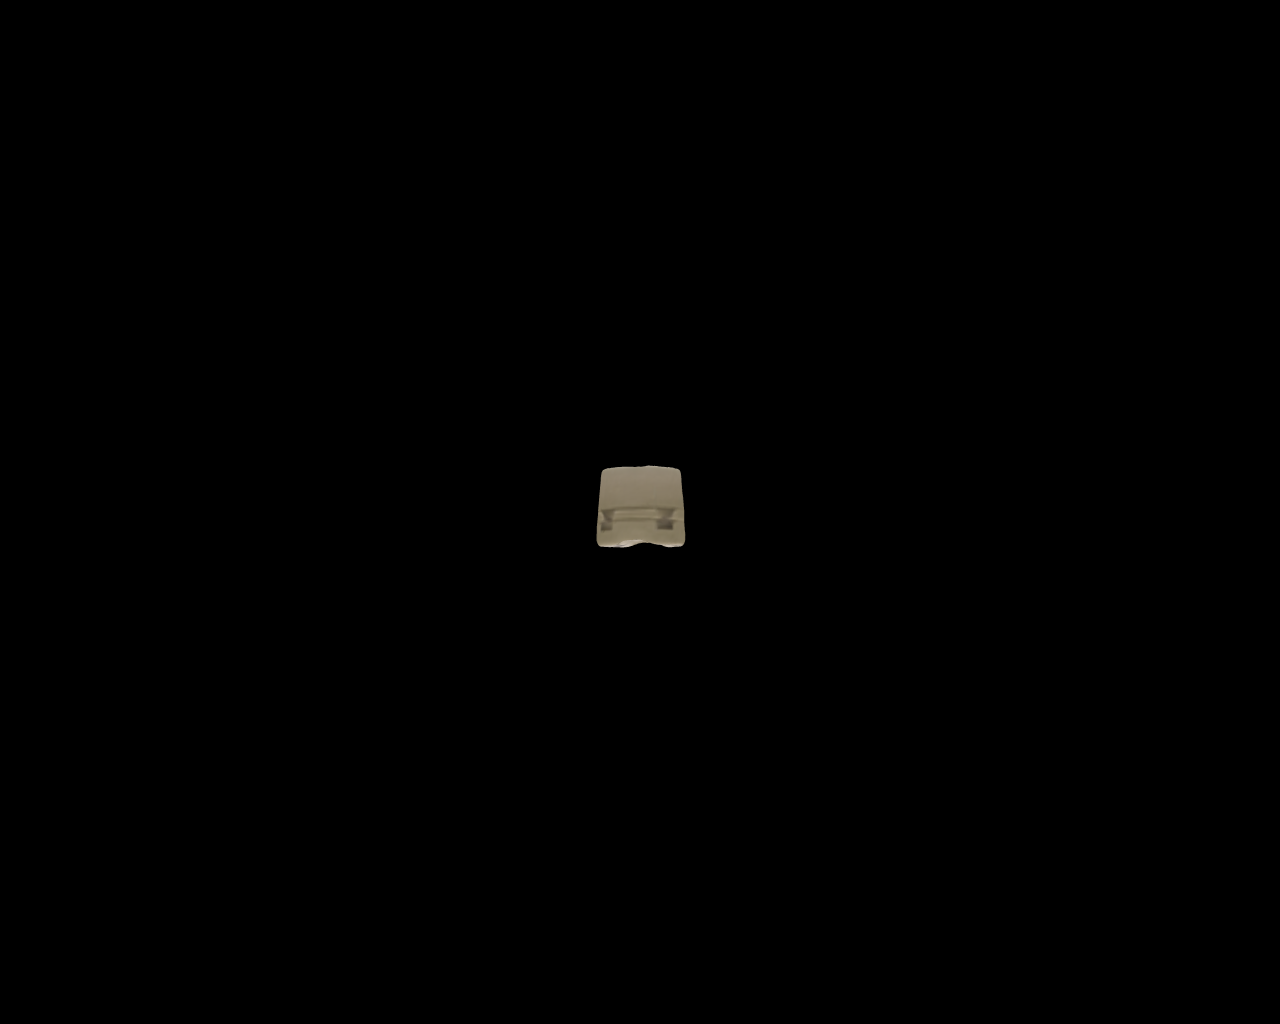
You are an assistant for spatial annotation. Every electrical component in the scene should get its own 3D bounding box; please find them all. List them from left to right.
[{"bbox_3d":[0.001,-0.003,0.650,0.055,0.047,0.055,0,-5,0],"label":"electrical component"}]
